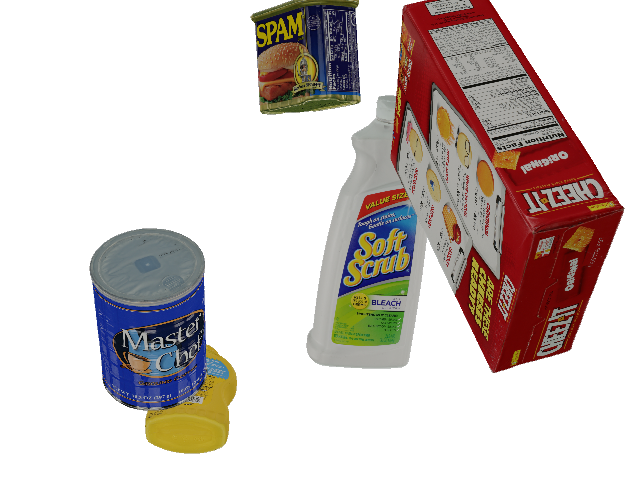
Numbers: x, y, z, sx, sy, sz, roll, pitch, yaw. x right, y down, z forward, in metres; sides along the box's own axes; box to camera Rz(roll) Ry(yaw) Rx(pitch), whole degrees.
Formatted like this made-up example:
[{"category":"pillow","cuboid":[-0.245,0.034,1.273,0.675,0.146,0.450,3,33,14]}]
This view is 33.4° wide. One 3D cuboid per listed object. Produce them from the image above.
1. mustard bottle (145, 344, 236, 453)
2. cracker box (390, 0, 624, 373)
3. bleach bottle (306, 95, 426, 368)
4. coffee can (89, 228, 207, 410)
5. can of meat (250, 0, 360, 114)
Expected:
[{"category":"mustard bottle","cuboid":[-0.153,0.183,1.312,0.096,0.058,0.191,2,25,1]},{"category":"cracker box","cuboid":[0.119,-0.043,0.749,0.072,0.214,0.164,-15,-36,-12]},{"category":"bleach bottle","cuboid":[0.047,-0.008,0.985,0.102,0.251,0.068,3,19,-5]},{"category":"coffee can","cuboid":[-0.158,0.074,1.000,0.103,0.140,0.103,2,39,-2]},{"category":"can of meat","cuboid":[-0.012,-0.151,0.886,0.057,0.084,0.102,-5,2,-36]}]
